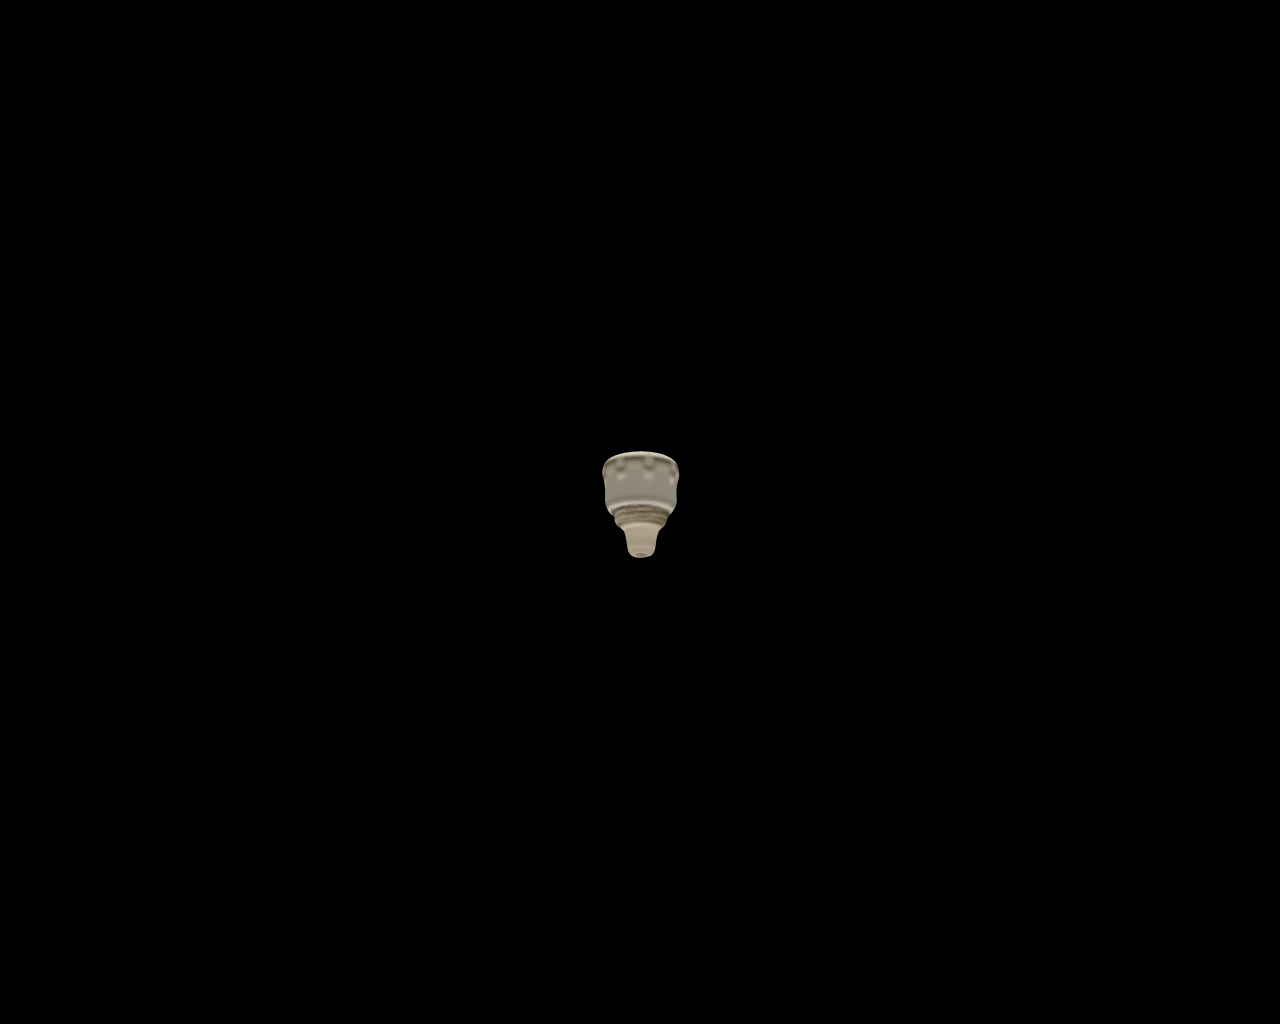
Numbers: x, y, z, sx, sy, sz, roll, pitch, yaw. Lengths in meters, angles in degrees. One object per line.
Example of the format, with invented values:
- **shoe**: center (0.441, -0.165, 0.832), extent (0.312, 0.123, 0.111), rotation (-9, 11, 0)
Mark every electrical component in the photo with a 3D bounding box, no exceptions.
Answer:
- **electrical component**: center (0.001, -0.003, 0.650), extent (0.048, 0.062, 0.048), rotation (0, -15, 0)
